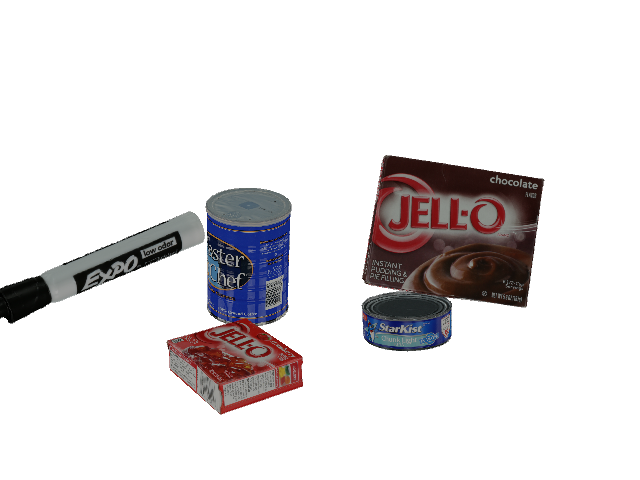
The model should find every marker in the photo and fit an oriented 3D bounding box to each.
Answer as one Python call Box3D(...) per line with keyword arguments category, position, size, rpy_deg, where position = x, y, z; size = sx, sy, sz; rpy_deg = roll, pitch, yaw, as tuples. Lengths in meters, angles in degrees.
Box3D(category="marker", position=(-0.116, 0.014, 0.564), size=(0.120, 0.020, 0.020), rpy_deg=(-24, 13, -31))

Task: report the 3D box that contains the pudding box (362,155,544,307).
Box3D(category="pudding box", position=(0.091, -0.006, 0.737), size=(0.113, 0.090, 0.039), rpy_deg=(9, -4, 1))

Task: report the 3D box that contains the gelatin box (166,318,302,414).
Box3D(category="gelatin box", position=(-0.067, 0.094, 0.824), size=(0.073, 0.030, 0.089), rpy_deg=(-14, 25, -30))

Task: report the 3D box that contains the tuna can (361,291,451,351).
Box3D(category="tuna can", position=(0.082, 0.076, 1.017), size=(0.086, 0.034, 0.086), rpy_deg=(-2, 14, 0))

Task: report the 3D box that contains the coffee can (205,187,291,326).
Box3D(category="coffee can", position=(-0.088, 0.019, 1.302), size=(0.103, 0.140, 0.103), rpy_deg=(2, 25, -1))
